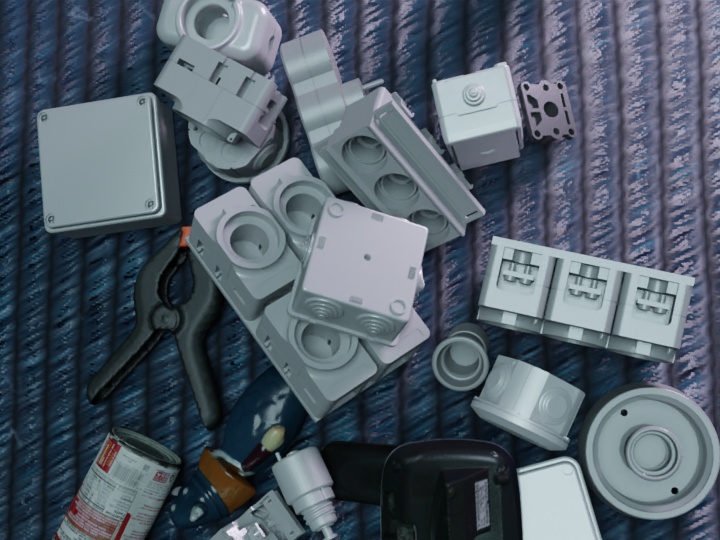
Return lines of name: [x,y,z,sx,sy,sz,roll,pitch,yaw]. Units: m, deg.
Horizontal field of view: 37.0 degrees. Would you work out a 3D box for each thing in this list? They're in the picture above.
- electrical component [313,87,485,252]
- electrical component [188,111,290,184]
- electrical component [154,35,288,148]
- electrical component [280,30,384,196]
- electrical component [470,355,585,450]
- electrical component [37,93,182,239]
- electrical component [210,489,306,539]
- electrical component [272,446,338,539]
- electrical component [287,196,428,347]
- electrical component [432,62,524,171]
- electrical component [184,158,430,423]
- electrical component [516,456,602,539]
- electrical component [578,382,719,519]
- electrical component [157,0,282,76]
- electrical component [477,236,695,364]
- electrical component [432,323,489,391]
electrical component: [0.034,-0.079,0.852,0.079,0.063,0.121,-25,121,32]
electrical component: [-0.103,-0.116,0.917,0.080,0.051,0.080,-1,83,10]
electrical component: [-0.114,-0.140,0.869,0.089,0.050,0.055,29,88,12]
electrical component: [-0.012,-0.138,0.903,0.074,0.052,0.138,-19,81,7]
electrical component: [0.131,0.104,0.835,0.080,0.080,0.051,24,83,12]
electrical component: [-0.217,-0.089,0.931,0.109,0.056,0.108,-8,82,9]
electrical component: [-0.087,0.215,0.861,0.042,0.064,0.081,53,134,13]
electrical component: [-0.039,0.176,0.849,0.040,0.040,0.078,-28,74,6]
electrical component: [0.000,0.000,0.817,0.100,0.048,0.099,17,62,-7]
electrical component: [0.096,-0.121,0.860,0.062,0.096,0.061,-13,82,9]
electrical component: [-0.042,0.011,0.864,0.105,0.060,0.186,-32,77,-25]
electrical component: [0.145,0.206,0.831,0.078,0.057,0.113,-17,81,8]
electrical component: [0.222,0.139,0.824,0.108,0.060,0.108,-1,83,10]
electrical component: [-0.123,-0.208,0.928,0.095,0.059,0.053,15,86,12]
electrical component: [0.172,0.025,0.832,0.150,0.089,0.061,12,85,11]
electrical component: [0.083,0.066,0.855,0.044,0.065,0.044,2,102,11]
